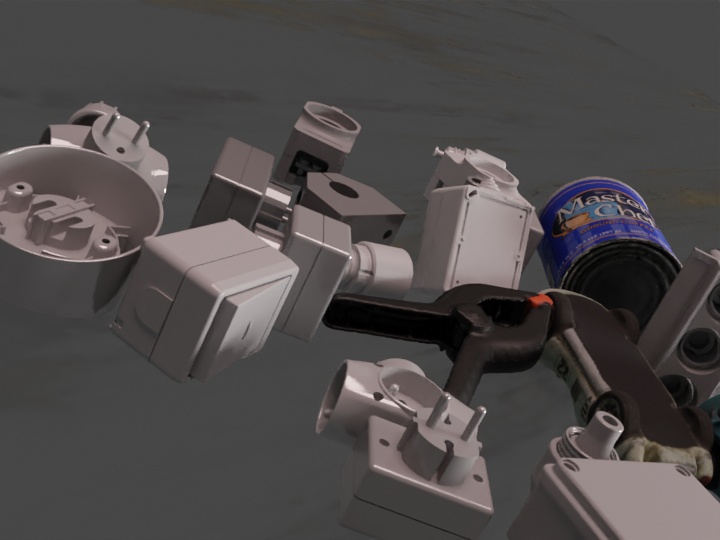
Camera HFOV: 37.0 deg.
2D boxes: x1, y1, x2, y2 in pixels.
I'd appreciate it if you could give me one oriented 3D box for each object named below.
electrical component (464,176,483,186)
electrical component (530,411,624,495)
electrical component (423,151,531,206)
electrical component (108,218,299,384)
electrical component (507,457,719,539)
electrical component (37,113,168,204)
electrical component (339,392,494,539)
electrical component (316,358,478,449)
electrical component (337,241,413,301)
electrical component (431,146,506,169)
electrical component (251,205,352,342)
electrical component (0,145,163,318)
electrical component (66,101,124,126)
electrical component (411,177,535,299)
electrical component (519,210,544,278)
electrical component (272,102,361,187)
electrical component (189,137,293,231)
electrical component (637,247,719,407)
[{"bbox_3d":[0.088,-0.048,0.905,0.048,0.062,0.048,15,27,-8],"label":"electrical component"},{"bbox_3d":[0.126,0.109,0.610,0.043,0.062,0.043,22,23,-10],"label":"electrical component"},{"bbox_3d":[0.108,-0.068,0.980,0.050,0.055,0.089,9,28,-36],"label":"electrical component"},{"bbox_3d":[-0.078,0.016,0.592,0.061,0.061,0.096,35,24,18],"label":"electrical component"},{"bbox_3d":[0.150,0.152,0.549,0.109,0.056,0.108,10,28,-35],"label":"electrical component"},{"bbox_3d":[-0.158,-0.071,0.676,0.077,0.079,0.043,13,51,-29],"label":"electrical component"},{"bbox_3d":[0.035,0.094,0.525,0.066,0.076,0.047,22,23,-10],"label":"electrical component"},{"bbox_3d":[0.020,0.074,0.594,0.077,0.044,0.079,23,23,-9],"label":"electrical component"},{"bbox_3d":[0.000,0.000,0.739,0.078,0.040,0.040,10,27,-33],"label":"electrical component"},{"bbox_3d":[0.109,-0.103,1.079,0.078,0.040,0.040,23,23,-7],"label":"electrical component"},{"bbox_3d":[-0.053,-0.005,0.659,0.077,0.065,0.047,22,23,-11],"label":"electrical component"},{"bbox_3d":[-0.162,-0.021,0.579,0.099,0.064,0.099,22,23,-10],"label":"electrical component"},{"bbox_3d":[-0.184,-0.097,0.754,0.040,0.040,0.046,21,17,-13],"label":"electrical component"},{"bbox_3d":[0.082,-0.022,0.794,0.062,0.096,0.061,15,-6,-26],"label":"electrical component"},{"bbox_3d":[0.096,-0.025,0.864,0.077,0.065,0.047,21,23,-11],"label":"electrical component"},{"bbox_3d":[-0.034,-0.104,0.908,0.050,0.055,0.089,25,23,-4],"label":"electrical component"},{"bbox_3d":[-0.071,-0.047,0.754,0.076,0.047,0.083,23,23,-9],"label":"electrical component"},{"bbox_3d":[0.250,0.050,0.793,0.079,0.121,0.063,27,20,3],"label":"electrical component"}]
